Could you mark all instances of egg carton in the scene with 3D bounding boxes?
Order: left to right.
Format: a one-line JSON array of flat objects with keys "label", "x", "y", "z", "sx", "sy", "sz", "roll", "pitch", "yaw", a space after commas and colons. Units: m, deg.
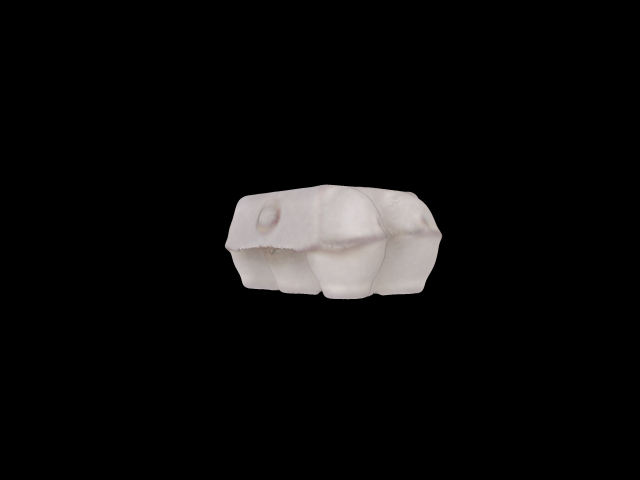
[{"label": "egg carton", "x": 0.004, "y": 0.001, "z": 0.400, "sx": 0.107, "sy": 0.069, "sz": 0.149, "roll": 0, "pitch": 0, "yaw": -39}]
